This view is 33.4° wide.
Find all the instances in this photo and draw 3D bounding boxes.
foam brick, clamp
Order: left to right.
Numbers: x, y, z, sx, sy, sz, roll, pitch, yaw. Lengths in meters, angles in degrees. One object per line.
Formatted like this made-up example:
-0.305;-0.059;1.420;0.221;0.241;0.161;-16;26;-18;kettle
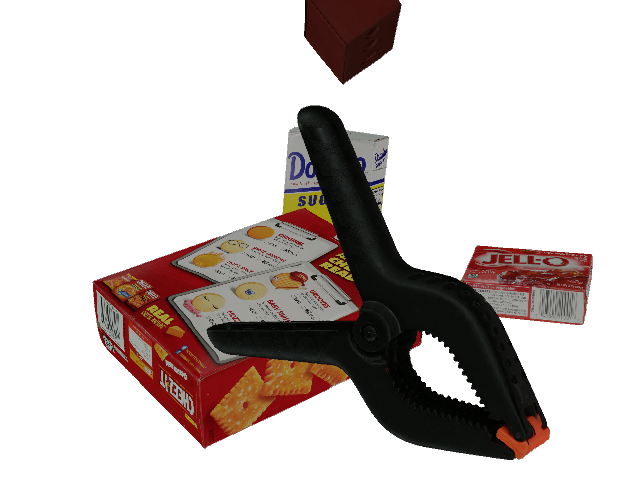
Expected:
0.023;-0.164;0.798;0.053;0.051;0.078;-36;-11;-8;foam brick
0.035;0.035;0.569;0.210;0.165;0.036;31;27;28;clamp

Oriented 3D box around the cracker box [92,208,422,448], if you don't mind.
-0.049;0.061;0.855;0.213;0.072;0.164;-20;35;-32;cracker box

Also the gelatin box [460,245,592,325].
0.151;0.030;0.779;0.089;0.030;0.073;5;21;16;gelatin box

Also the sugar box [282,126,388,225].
0.010;-0.019;1.037;0.093;0.176;0.048;9;16;23;sugar box
